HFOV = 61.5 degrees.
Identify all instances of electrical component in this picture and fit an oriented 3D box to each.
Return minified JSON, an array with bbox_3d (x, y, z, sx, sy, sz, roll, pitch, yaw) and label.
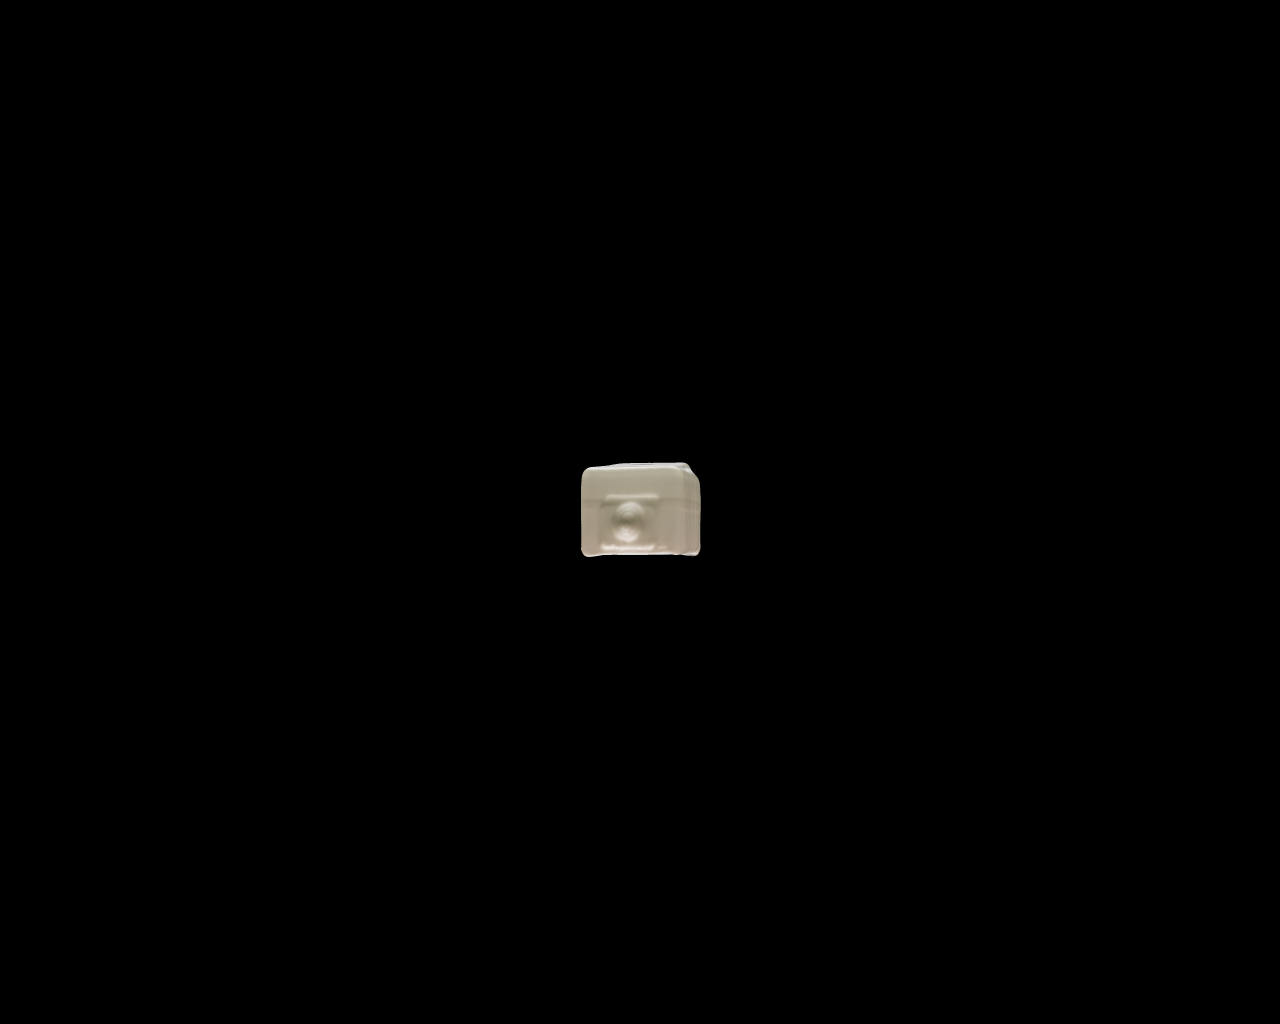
[{"bbox_3d":[0.001,-0.003,0.650,0.062,0.061,0.096,0,-2,11],"label":"electrical component"}]
